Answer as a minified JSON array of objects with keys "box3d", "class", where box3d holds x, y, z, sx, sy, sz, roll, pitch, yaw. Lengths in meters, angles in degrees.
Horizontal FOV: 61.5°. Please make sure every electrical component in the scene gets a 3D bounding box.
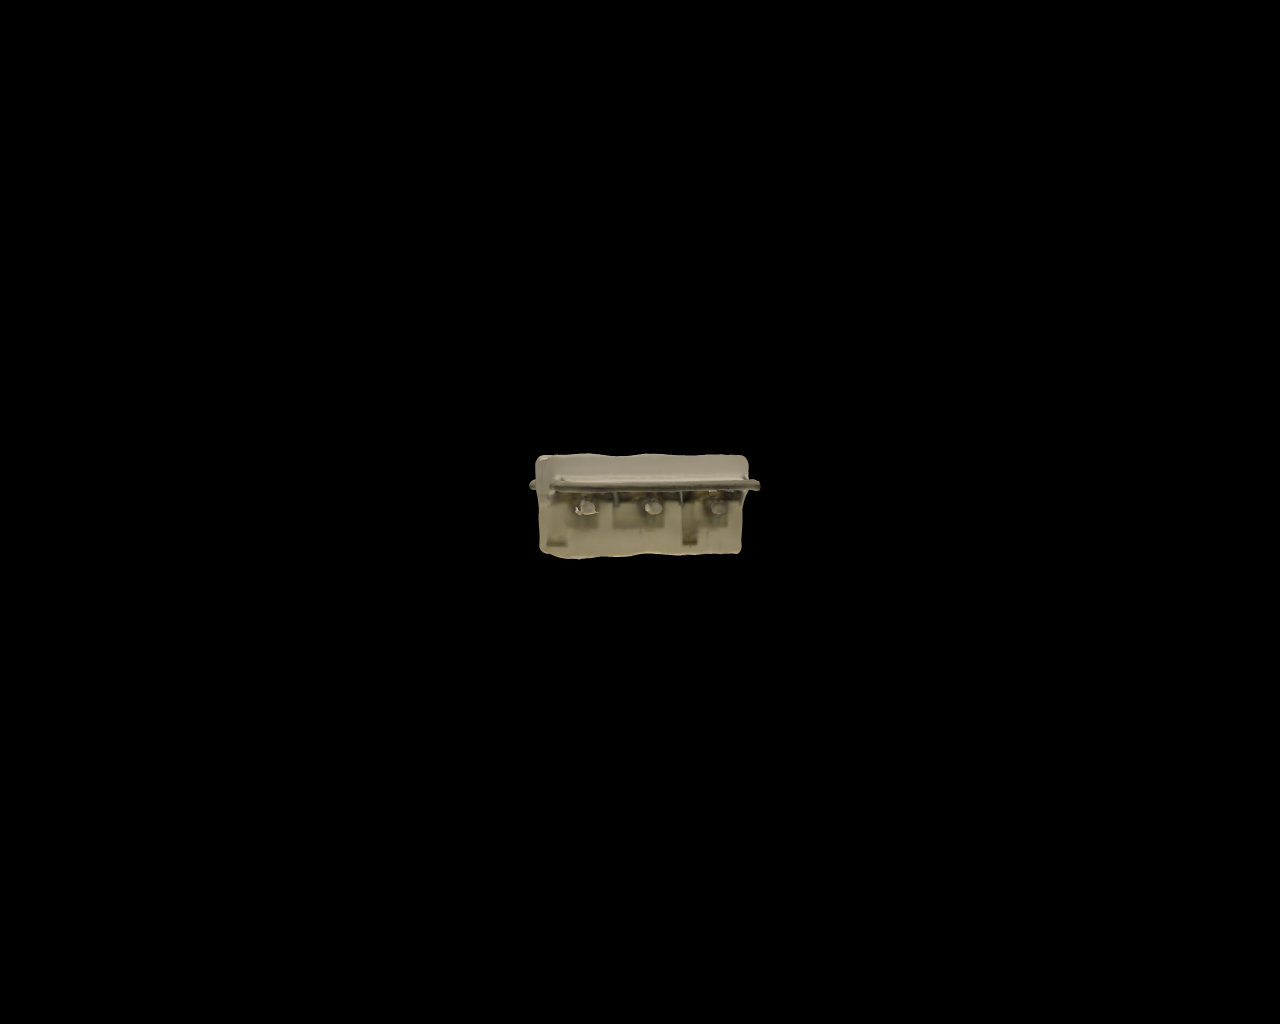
[{"box3d":[0.001,-0.003,0.650,0.121,0.063,0.078,0,0,-17],"class":"electrical component"}]
